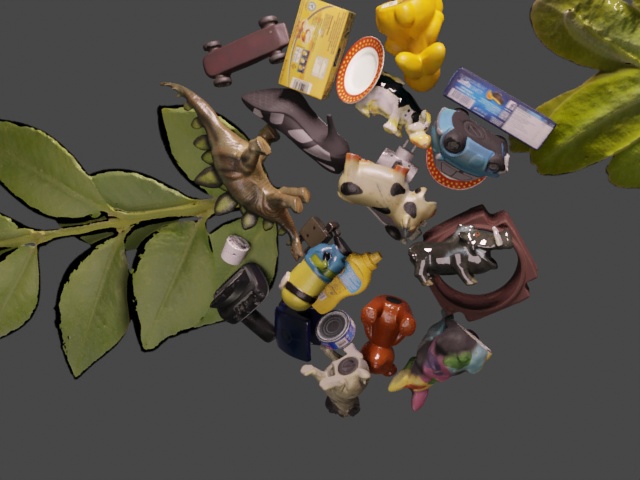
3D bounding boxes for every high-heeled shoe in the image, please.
[{"bbox_3d":[-0.049,-0.224,1.113,0.249,0.086,0.145,23,-34,26],"label":"high-heeled shoe"}]

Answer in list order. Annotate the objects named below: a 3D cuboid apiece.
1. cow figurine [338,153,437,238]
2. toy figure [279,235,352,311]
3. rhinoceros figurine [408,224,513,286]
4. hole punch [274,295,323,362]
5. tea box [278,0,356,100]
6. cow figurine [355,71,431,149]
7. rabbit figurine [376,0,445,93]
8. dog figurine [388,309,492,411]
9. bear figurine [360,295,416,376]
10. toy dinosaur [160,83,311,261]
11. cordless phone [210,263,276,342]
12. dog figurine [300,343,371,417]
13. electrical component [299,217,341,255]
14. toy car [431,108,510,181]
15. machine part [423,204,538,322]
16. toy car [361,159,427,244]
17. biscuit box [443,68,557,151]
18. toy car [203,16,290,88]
[{"bbox_3d":[0.129,-0.083,1.029,0.195,0.085,0.127,17,-80,3],"label":"cow figurine"},{"bbox_3d":[-0.010,0.070,1.122,0.180,0.082,0.089,-41,-131,11],"label":"toy figure"},{"bbox_3d":[0.262,0.026,1.004,0.190,0.073,0.112,-11,-86,21],"label":"rhinoceros figurine"},{"bbox_3d":[-0.054,0.208,1.235,0.116,0.092,0.142,5,-67,18],"label":"hole punch"},{"bbox_3d":[-0.007,-0.368,1.036,0.098,0.068,0.169,24,-69,6],"label":"tea box"},{"bbox_3d":[0.157,-0.247,1.027,0.167,0.068,0.098,35,-78,10],"label":"cow figurine"},{"bbox_3d":[0.179,-0.345,0.963,0.122,0.162,0.173,-15,-58,7],"label":"rabbit figurine"},{"bbox_3d":[0.242,0.267,1.127,0.108,0.191,0.219,36,-82,-5],"label":"dog figurine"},{"bbox_3d":[0.131,0.222,1.166,0.120,0.132,0.195,18,-74,7],"label":"bear figurine"},{"bbox_3d":[-0.171,-0.155,1.138,0.199,0.105,0.471,-27,-86,25],"label":"toy dinosaur"},{"bbox_3d":[-0.150,0.157,1.259,0.184,0.089,0.146,43,-67,-13],"label":"cordless phone"},{"bbox_3d":[0.069,0.331,1.194,0.173,0.121,0.190,18,-36,54],"label":"dog figurine"},{"bbox_3d":[-0.002,-0.005,1.173,0.078,0.045,0.102,47,-66,28],"label":"electrical component"},{"bbox_3d":[0.266,-0.164,0.996,0.161,0.109,0.103,30,-44,-8],"label":"toy car"},{"bbox_3d":[0.312,0.048,1.078,0.201,0.087,0.201,-28,-80,22],"label":"machine part"},{"bbox_3d":[0.133,-0.078,1.103,0.201,0.056,0.073,45,-73,-4],"label":"toy car"},{"bbox_3d":[0.327,-0.243,0.988,0.203,0.063,0.059,32,-66,4],"label":"biscuit box"},{"bbox_3d":[-0.148,-0.377,1.081,0.202,0.053,0.089,-15,-87,23],"label":"toy car"}]
